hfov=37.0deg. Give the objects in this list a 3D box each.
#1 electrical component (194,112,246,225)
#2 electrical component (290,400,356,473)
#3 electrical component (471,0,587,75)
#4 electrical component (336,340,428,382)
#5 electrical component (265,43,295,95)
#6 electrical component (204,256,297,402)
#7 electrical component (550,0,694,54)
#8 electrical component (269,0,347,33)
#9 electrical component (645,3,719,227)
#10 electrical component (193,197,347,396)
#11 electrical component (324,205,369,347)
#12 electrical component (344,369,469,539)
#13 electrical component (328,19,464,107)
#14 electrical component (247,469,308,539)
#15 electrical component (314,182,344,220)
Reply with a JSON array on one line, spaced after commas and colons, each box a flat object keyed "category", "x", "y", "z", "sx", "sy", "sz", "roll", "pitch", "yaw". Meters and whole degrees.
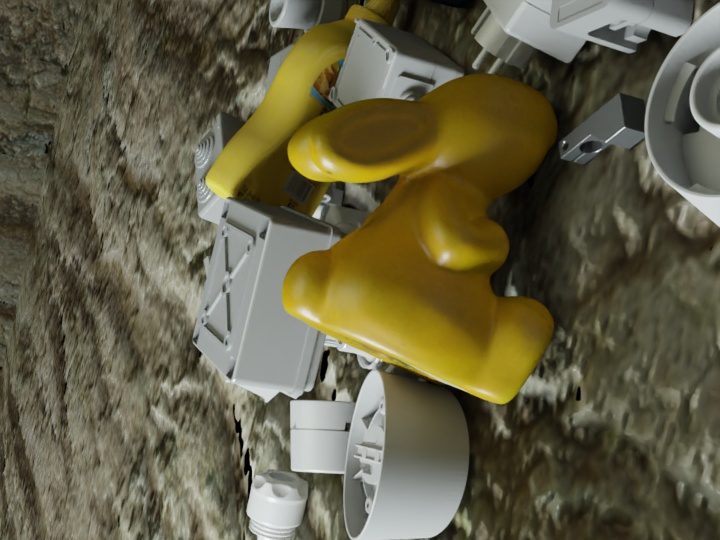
[{"category": "electrical component", "x": -0.092, "y": -0.075, "z": 0.915, "sx": 0.048, "sy": 0.100, "sz": 0.099, "roll": -43, "pitch": 41, "yaw": 34}, {"category": "electrical component", "x": -0.021, "y": 0.114, "z": 0.731, "sx": 0.055, "sy": 0.055, "sz": 0.047, "roll": 163, "pitch": 111, "yaw": -63}, {"category": "electrical component", "x": 0.088, "y": -0.138, "z": 0.596, "sx": 0.076, "sy": 0.047, "sz": 0.065, "roll": -55, "pitch": 33, "yaw": 27}, {"category": "electrical component", "x": 0.016, "y": 0.046, "z": 0.667, "sx": 0.048, "sy": 0.062, "sz": 0.048, "roll": -38, "pitch": 46, "yaw": 55}, {"category": "electrical component", "x": -0.041, "y": -0.127, "z": 0.866, "sx": 0.061, "sy": 0.062, "sz": 0.096, "roll": -5, "pitch": 76, "yaw": 65}, {"category": "electrical component", "x": -0.081, "y": 0.037, "z": 0.879, "sx": 0.063, "sy": 0.079, "sz": 0.121, "roll": -42, "pitch": 38, "yaw": 20}, {"category": "electrical component", "x": 0.126, "y": -0.159, "z": 0.522, "sx": 0.050, "sy": 0.056, "sz": 0.089, "roll": -7, "pitch": 73, "yaw": 65}, {"category": "electrical component", "x": -0.045, "y": -0.224, "z": 0.924, "sx": 0.045, "sy": 0.055, "sz": 0.045, "roll": -38, "pitch": 46, "yaw": 55}, {"category": "electrical component", "x": 0.163, "y": -0.060, "z": 0.419, "sx": 0.099, "sy": 0.064, "sz": 0.099, "roll": -30, "pitch": 49, "yaw": 42}, {"category": "electrical component", "x": -0.062, "y": 0.014, "z": 0.703, "sx": 0.109, "sy": 0.056, "sz": 0.108, "roll": 26, "pitch": 103, "yaw": 65}, {"category": "electrical component", "x": 0.000, "y": 0.000, "z": 0.723, "sx": 0.096, "sy": 0.062, "sz": 0.061, "roll": -63, "pitch": 28, "yaw": 32}, {"category": "electrical component", "x": 0.019, "y": 0.110, "z": 0.631, "sx": 0.099, "sy": 0.064, "sz": 0.099, "roll": -38, "pitch": 46, "yaw": 55}, {"category": "electrical component", "x": 0.028, "y": -0.119, "z": 0.713, "sx": 0.061, "sy": 0.061, "sz": 0.096, "roll": -69, "pitch": 26, "yaw": 21}, {"category": "electrical component", "x": -0.064, "y": 0.184, "z": 0.808, "sx": 0.043, "sy": 0.043, "sz": 0.062, "roll": -156, "pitch": 77, "yaw": -65}, {"category": "electrical component", "x": -0.042, "y": -0.036, "z": 0.853, "sx": 0.066, "sy": 0.048, "sz": 0.055, "roll": -34, "pitch": 42, "yaw": 58}]
